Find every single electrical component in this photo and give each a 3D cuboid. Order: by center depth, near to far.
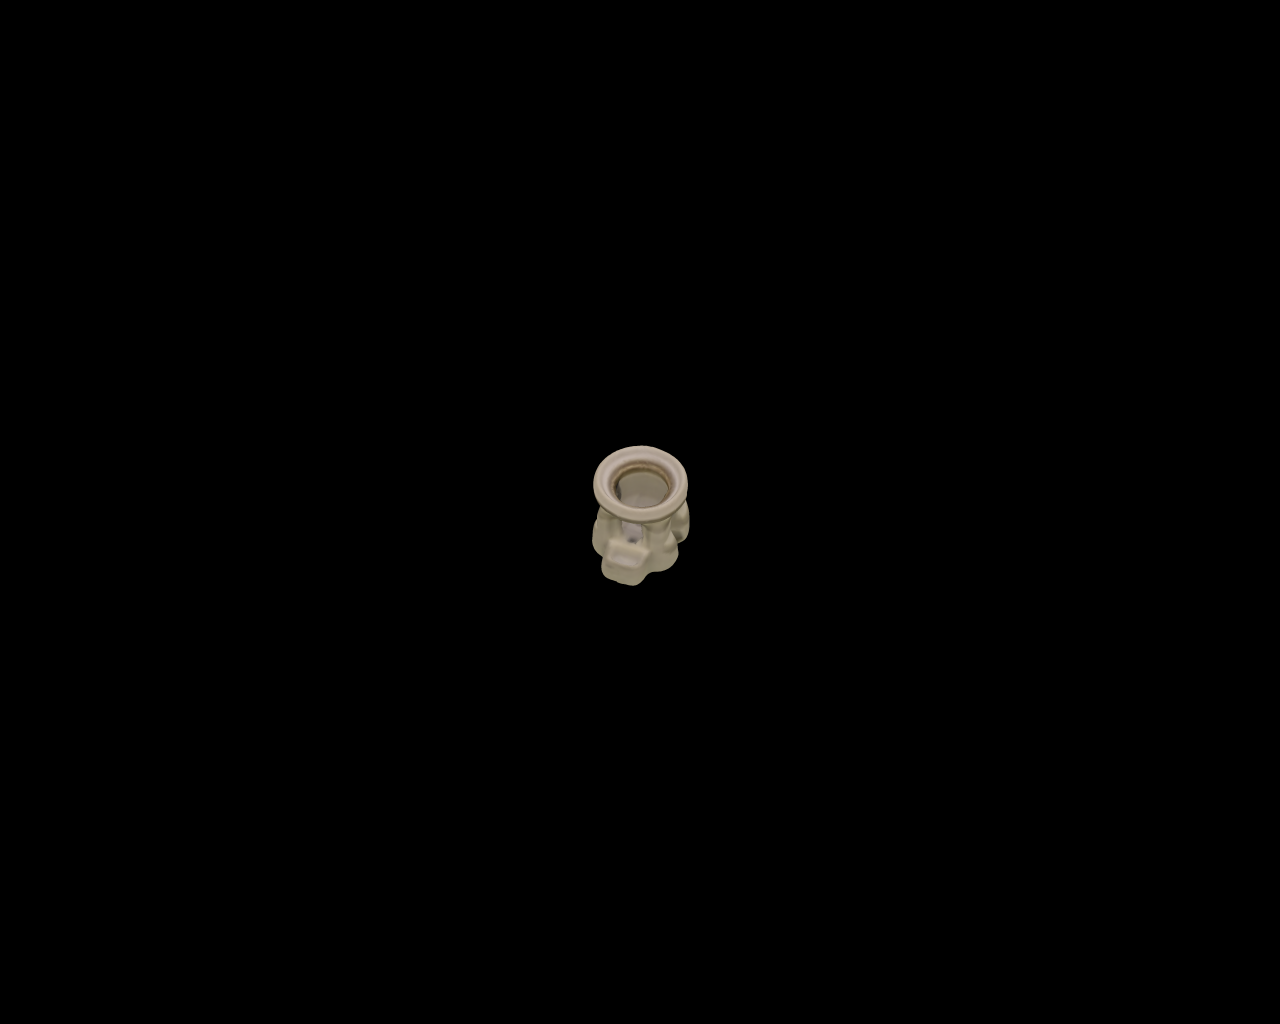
[{"bbox_3d":[0.001,-0.003,0.650,0.058,0.078,0.056,16,-39,13],"label":"electrical component"}]
